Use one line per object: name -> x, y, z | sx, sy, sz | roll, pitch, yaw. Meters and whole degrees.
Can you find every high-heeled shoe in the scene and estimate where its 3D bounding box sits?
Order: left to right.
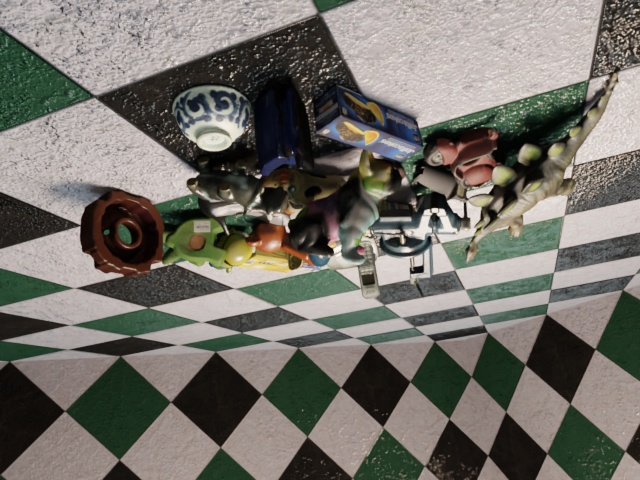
high-heeled shoe -> -0.127, -0.094, 1.123 | 0.249, 0.086, 0.145 | -21, 131, -10

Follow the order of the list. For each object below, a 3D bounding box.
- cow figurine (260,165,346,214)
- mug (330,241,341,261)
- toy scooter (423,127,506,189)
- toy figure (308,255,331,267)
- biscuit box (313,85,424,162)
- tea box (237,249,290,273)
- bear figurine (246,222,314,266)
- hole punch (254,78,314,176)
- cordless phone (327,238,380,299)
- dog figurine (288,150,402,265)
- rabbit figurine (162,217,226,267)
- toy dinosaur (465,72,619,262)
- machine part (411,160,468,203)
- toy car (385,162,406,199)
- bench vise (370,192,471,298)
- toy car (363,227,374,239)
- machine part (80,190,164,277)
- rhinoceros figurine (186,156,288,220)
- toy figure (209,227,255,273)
cow figurine -> -0.029, -0.100, 1.073 | 0.195, 0.085, 0.127 | 4, 161, -25
mug -> 0.049, 0.004, 1.369 | 0.107, 0.110, 0.080 | -27, 112, 17
toy scooter -> 0.299, -0.164, 1.031 | 0.135, 0.075, 0.183 | -26, 148, 38
toy figure -> -0.004, -0.003, 1.164 | 0.064, 0.058, 0.154 | 2, 141, 4
biscuit box -> 0.085, -0.190, 0.900 | 0.202, 0.059, 0.063 | 10, 154, -39
tea box -> -0.130, 0.036, 1.436 | 0.169, 0.068, 0.098 | 10, 154, -41
bear figurine -> -0.068, -0.016, 1.289 | 0.196, 0.131, 0.120 | 22, -163, 3
hole punch -> -0.064, -0.164, 0.831 | 0.092, 0.142, 0.115 | -5, 172, 6
cordless phone -> 0.088, 0.074, 1.447 | 0.147, 0.184, 0.088 | -10, 164, 8
dog figurine -> 0.046, -0.077, 0.995 | 0.192, 0.219, 0.108 | 12, -170, 7
rabbit figurine -> -0.295, 0.014, 1.258 | 0.159, 0.121, 0.170 | -11, 176, -10
toy dinosaur -> 0.417, -0.120, 1.051 | 0.198, 0.105, 0.471 | -10, 142, -45
machine part -> 0.257, -0.128, 1.124 | 0.139, 0.084, 0.039 | 12, 178, -24
toy car -> 0.096, -0.078, 1.096 | 0.202, 0.053, 0.089 | -45, 171, 4
bench vise -> 0.232, 0.005, 1.227 | 0.224, 0.129, 0.240 | -8, 126, 5
toy car -> 0.076, -0.017, 1.232 | 0.073, 0.056, 0.202 | -26, -179, 2
machine part -> -0.394, -0.011, 1.075 | 0.056, 0.179, 0.179 | -18, 158, 32
rhinoceros figurine -> -0.152, -0.088, 0.984 | 0.191, 0.073, 0.112 | 13, 151, 16
toy figure -> -0.231, 0.035, 1.354 | 0.082, 0.089, 0.180 | 33, 147, -29
